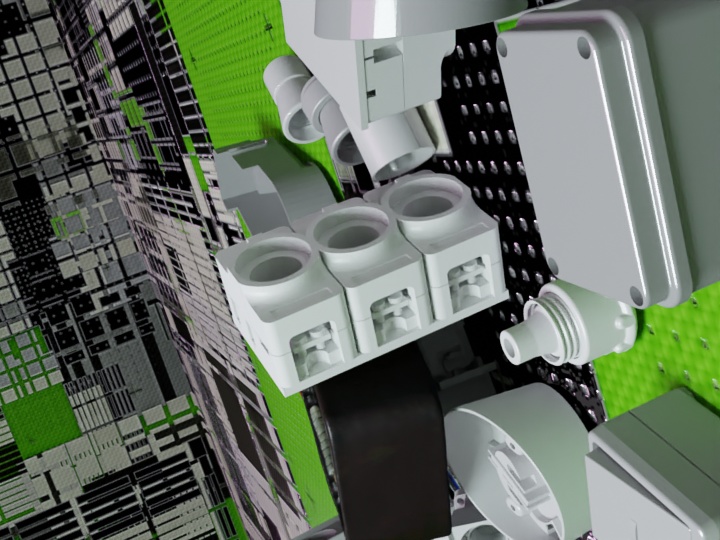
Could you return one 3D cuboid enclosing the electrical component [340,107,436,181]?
[{"bbox_3d":[0.011,-0.102,0.673,0.081,0.043,0.043,65,164,11],"label":"electrical component"}]

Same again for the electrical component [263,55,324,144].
[{"bbox_3d":[-0.049,-0.135,0.832,0.044,0.044,0.065,89,159,-51],"label":"electrical component"}]

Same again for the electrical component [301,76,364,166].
[{"bbox_3d":[-0.011,-0.106,0.736,0.055,0.045,0.045,59,162,30],"label":"electrical component"}]

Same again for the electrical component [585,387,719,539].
[{"bbox_3d":[0.147,0.107,0.470,0.096,0.061,0.061,44,151,55],"label":"electrical component"}]

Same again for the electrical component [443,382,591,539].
[{"bbox_3d":[0.098,0.116,0.632,0.099,0.064,0.099,58,162,33],"label":"electrical component"}]

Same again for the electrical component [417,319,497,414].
[{"bbox_3d":[0.057,0.064,0.740,0.081,0.042,0.063,145,105,-73],"label":"electrical component"}]

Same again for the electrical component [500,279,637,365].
[{"bbox_3d":[0.099,0.026,0.520,0.048,0.062,0.048,58,161,33],"label":"electrical component"}]

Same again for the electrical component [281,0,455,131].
[{"bbox_3d":[-0.002,-0.185,0.574,0.105,0.060,0.186,54,159,41],"label":"electrical component"}]

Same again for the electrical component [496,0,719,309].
[{"bbox_3d":[0.104,-0.049,0.415,0.078,0.057,0.113,28,137,66],"label":"electrical component"}]

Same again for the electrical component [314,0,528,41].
[{"bbox_3d":[0.027,-0.133,0.488,0.099,0.099,0.064,-132,32,-50],"label":"electrical component"}]

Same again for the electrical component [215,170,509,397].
[{"bbox_3d":[0.000,0.000,0.645,0.089,0.150,0.061,47,154,52],"label":"electrical component"}]

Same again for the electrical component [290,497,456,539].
[{"bbox_3d":[0.013,0.206,0.791,0.063,0.121,0.079,67,164,-5],"label":"electrical component"}]

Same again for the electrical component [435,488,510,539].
[{"bbox_3d":[0.087,0.176,0.732,0.064,0.081,0.042,-62,-43,-73],"label":"electrical component"}]
